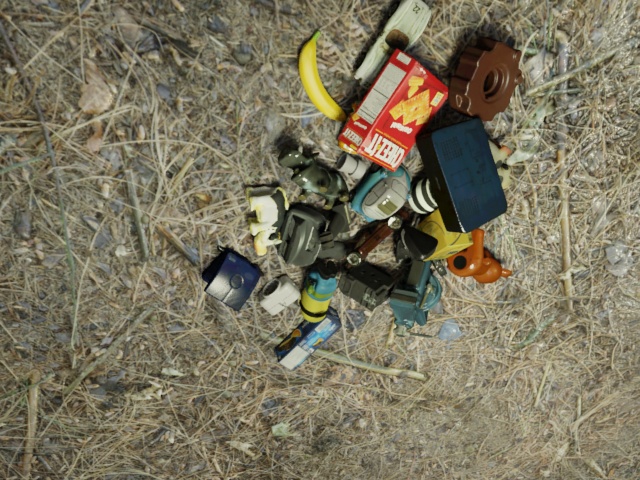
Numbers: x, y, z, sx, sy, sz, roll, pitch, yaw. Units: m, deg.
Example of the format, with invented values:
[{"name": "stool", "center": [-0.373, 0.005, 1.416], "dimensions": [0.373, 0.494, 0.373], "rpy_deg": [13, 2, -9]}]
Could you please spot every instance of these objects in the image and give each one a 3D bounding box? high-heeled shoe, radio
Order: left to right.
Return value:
[{"name": "high-heeled shoe", "center": [0.211, 0.036, 1.271], "dimensions": [0.086, 0.249, 0.145], "rpy_deg": [20, 113, 2]}, {"name": "radio", "center": [0.310, -0.140, 1.163], "dimensions": [0.131, 0.073, 0.229], "rpy_deg": [-24, 102, -14]}]

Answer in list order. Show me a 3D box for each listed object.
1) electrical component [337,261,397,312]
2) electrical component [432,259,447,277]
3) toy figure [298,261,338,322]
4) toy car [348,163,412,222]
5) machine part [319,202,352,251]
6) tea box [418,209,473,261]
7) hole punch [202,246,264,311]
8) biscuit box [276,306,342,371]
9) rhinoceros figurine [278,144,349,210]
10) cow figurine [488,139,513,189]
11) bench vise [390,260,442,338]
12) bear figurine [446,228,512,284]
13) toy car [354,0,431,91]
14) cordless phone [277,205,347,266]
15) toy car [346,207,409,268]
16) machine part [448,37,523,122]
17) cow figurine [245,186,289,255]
[{"name": "electrical component", "center": [0.123, 0.109, 1.357], "dimensions": [0.115, 0.134, 0.058], "rpy_deg": [31, 121, 19]}, {"name": "electrical component", "center": [0.311, 0.066, 1.413], "dimensions": [0.021, 0.063, 0.093], "rpy_deg": [-30, 124, 6]}, {"name": "toy figure", "center": [-0.006, 0.133, 1.353], "dimensions": [0.082, 0.089, 0.180], "rpy_deg": [12, 136, -13]}, {"name": "toy car", "center": [0.146, -0.104, 1.250], "dimensions": [0.109, 0.103, 0.161], "rpy_deg": [38, 105, -28]}, {"name": "machine part", "center": [0.040, -0.032, 1.260], "dimensions": [0.039, 0.139, 0.084], "rpy_deg": [7, 130, 24]}, {"name": "tea box", "center": [0.295, -0.014, 1.290], "dimensions": [0.068, 0.098, 0.169], "rpy_deg": [-6, 166, -11]}, {"name": "hole punch", "center": [-0.214, 0.096, 1.301], "dimensions": [0.142, 0.092, 0.116], "rpy_deg": [37, 104, -25]}, {"name": "biscuit box", "center": [-0.032, 0.262, 1.458], "dimensions": [0.059, 0.063, 0.202], "rpy_deg": [37, 107, -28]}, {"name": "rhinoceros figurine", "center": [-0.011, -0.143, 1.189], "dimensions": [0.073, 0.112, 0.190], "rpy_deg": [-23, 145, 39]}, {"name": "cow figurine", "center": [0.385, -0.177, 1.270], "dimensions": [0.195, 0.086, 0.127], "rpy_deg": [28, 105, -29]}, {"name": "bench vise", "center": [0.253, 0.170, 1.404], "dimensions": [0.129, 0.223, 0.240], "rpy_deg": [-1, 150, 20]}, {"name": "bear figurine", "center": [0.416, 0.047, 1.410], "dimensions": [0.195, 0.120, 0.132], "rpy_deg": [7, 78, -45]}, {"name": "toy car", "center": [0.146, -0.397, 1.096], "dimensions": [0.073, 0.056, 0.201], "rpy_deg": [25, 112, -25]}, {"name": "cordless phone", "center": [-0.003, -0.005, 1.303], "dimensions": [0.184, 0.089, 0.146], "rpy_deg": [3, 120, -28]}, {"name": "toy car", "center": [0.135, -0.007, 1.311], "dimensions": [0.202, 0.089, 0.053], "rpy_deg": [-42, 89, 21]}, {"name": "machine part", "center": [0.355, -0.338, 1.145], "dimensions": [0.179, 0.056, 0.179], "rpy_deg": [-19, 127, -27]}, {"name": "cow figurine", "center": [-0.119, -0.045, 1.250], "dimensions": [0.098, 0.068, 0.167], "rpy_deg": [-10, 124, -13]}]
